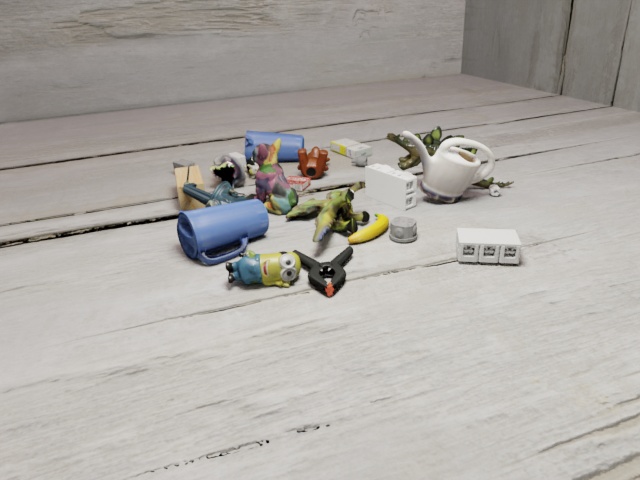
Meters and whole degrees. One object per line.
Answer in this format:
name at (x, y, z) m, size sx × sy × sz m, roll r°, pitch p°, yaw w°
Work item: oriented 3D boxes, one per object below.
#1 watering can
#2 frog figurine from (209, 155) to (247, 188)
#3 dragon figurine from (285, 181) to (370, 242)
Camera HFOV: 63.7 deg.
watering can at (0.383, -0.233, 1.635) m, size 0.347 × 0.219 × 0.106 m, roll 9°, pitch 38°, yaw -16°
frog figurine at (-0.335, -0.260, 1.917) m, size 0.137 × 0.121 × 0.161 m, roll 30°, pitch 15°, yaw -8°
dragon figurine at (0.005, -0.079, 1.566) m, size 0.242 × 0.121 × 0.416 m, roll -6°, pitch 18°, yaw 36°
